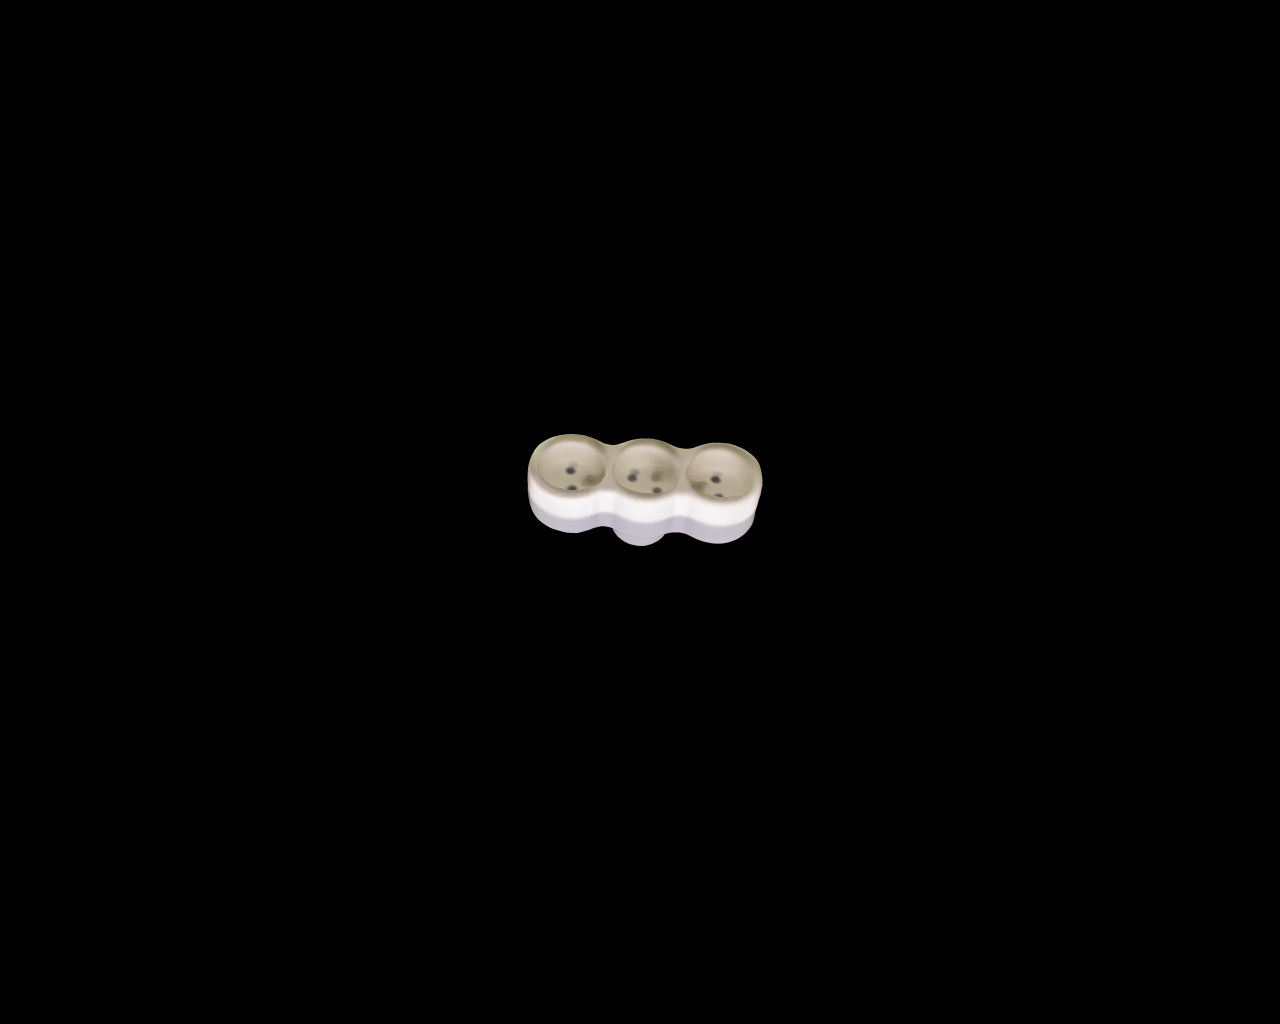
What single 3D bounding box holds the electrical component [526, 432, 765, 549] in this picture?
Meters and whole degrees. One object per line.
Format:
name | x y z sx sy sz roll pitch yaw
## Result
electrical component | 0.001 -0.003 0.650 0.138 0.052 0.073 4 -39 -4
